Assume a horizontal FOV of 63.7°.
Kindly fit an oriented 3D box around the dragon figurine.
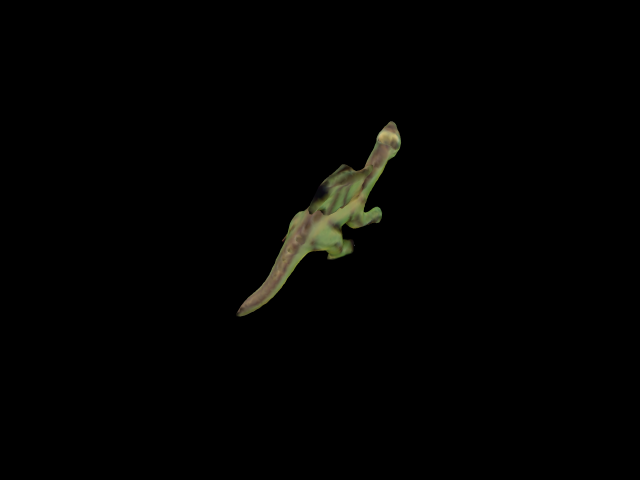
[{"bbox_3d":[0.003,-0.043,0.850,0.123,0.415,0.238,38,-19,15],"label":"dragon figurine"}]
